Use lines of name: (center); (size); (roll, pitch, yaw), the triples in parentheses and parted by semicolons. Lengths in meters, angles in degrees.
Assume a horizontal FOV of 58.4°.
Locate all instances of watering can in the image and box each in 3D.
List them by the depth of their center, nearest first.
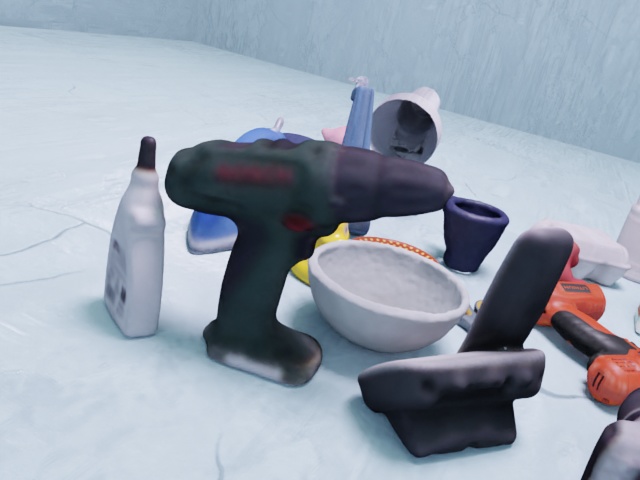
watering can: (0.563, -0.025, 0.940); (0.101, 0.194, 0.172); (6, 22, -18)

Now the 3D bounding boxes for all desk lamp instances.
desk lamp: (0.152, -0.160, 1.011); (0.117, 0.213, 0.204); (18, 22, 14)

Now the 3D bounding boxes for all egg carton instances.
egg carton: (0.407, 0.018, 0.913); (0.150, 0.069, 0.107); (11, 21, -5)

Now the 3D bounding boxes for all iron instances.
iron: (-0.101, -0.085, 0.776); (0.118, 0.141, 0.259); (17, 22, 10)

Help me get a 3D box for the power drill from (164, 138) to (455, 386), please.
power drill: (-0.024, 0.012, 0.486); (0.229, 0.208, 0.076); (16, 22, 8)

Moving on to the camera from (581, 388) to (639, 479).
camera: (0.283, 0.165, 0.430); (0.142, 0.101, 0.137); (21, 23, 20)

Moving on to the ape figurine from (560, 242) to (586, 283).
ape figurine: (0.324, 0.041, 0.776); (0.076, 0.092, 0.077); (5, 23, -19)

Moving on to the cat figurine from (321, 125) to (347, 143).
cat figurine: (0.059, -0.173, 1.123); (0.127, 0.118, 0.067); (27, 25, 32)

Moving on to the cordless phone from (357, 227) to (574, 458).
cordless phone: (0.120, 0.070, 0.457); (0.148, 0.185, 0.093); (0, 25, -30)

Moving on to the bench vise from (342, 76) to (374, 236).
bench vise: (0.062, -0.128, 0.872); (0.122, 0.220, 0.206); (1, 24, -28)

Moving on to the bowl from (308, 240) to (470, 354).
bowl: (0.062, 0.066, 0.585); (0.167, 0.075, 0.167); (11, 21, -4)

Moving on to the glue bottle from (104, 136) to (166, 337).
glue bottle: (-0.158, -0.006, 0.501); (0.037, 0.173, 0.077); (-3, 26, -35)

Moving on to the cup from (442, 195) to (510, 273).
cup: (0.205, -0.008, 0.827); (0.092, 0.095, 0.117); (0, 25, -30)

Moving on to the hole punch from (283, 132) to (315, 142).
hole punch: (-0.046, -0.131, 0.991); (0.108, 0.091, 0.101); (16, 22, 8)

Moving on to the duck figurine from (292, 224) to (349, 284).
duck figurine: (0.006, 0.002, 0.696); (0.078, 0.086, 0.104); (3, 23, -24)
